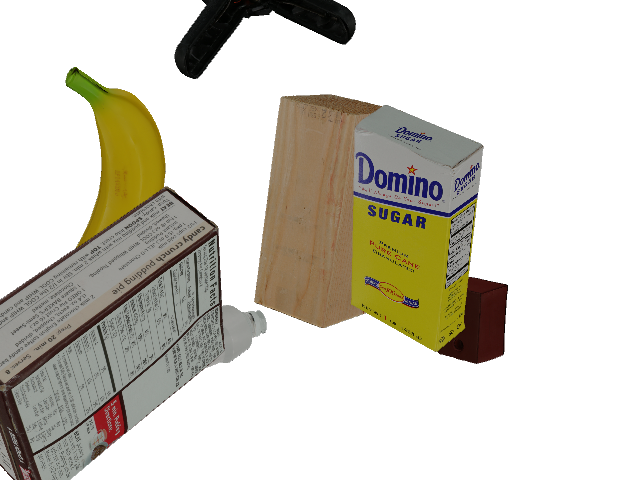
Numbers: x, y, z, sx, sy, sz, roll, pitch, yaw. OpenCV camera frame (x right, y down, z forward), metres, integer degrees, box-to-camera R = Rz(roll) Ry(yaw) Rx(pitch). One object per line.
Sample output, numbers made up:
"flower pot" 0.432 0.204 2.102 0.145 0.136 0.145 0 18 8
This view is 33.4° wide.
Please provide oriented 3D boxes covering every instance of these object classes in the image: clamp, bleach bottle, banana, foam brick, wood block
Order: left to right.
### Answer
"banana" -0.134 -0.013 0.644 0.069 0.198 0.037 8 30 -18
"bleach bottle" -0.181 0.116 1.203 0.250 0.068 0.103 -13 32 -29
"clamp" -0.038 -0.175 0.749 0.120 0.171 0.039 -3 -44 1
"wood block" 0.007 -0.032 1.043 0.090 0.206 0.090 18 18 32
"foam brick" 0.158 0.082 1.108 0.053 0.078 0.051 12 17 41

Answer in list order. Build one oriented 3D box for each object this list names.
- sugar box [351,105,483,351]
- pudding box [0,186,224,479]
"sugar box" 0.070 -0.007 0.822 0.093 0.176 0.048 27 47 32
"pudding box" -0.091 0.043 0.447 0.039 0.090 0.113 34 56 25
